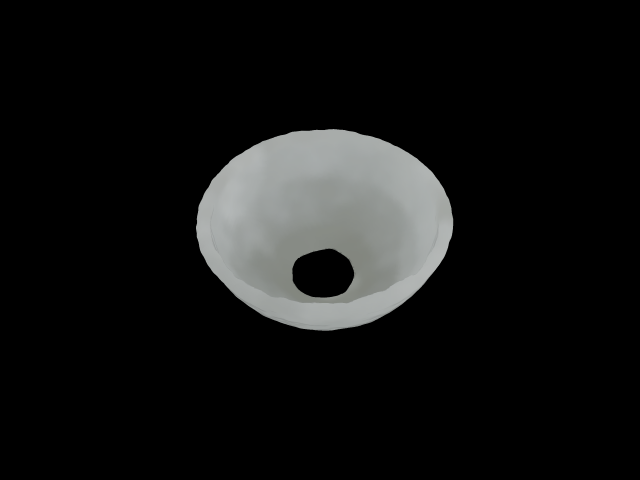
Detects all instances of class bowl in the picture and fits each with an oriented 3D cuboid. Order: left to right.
[{"bbox_3d":[0.004,0.001,0.400,0.167,0.075,0.167,0,49,0],"label":"bowl"}]
